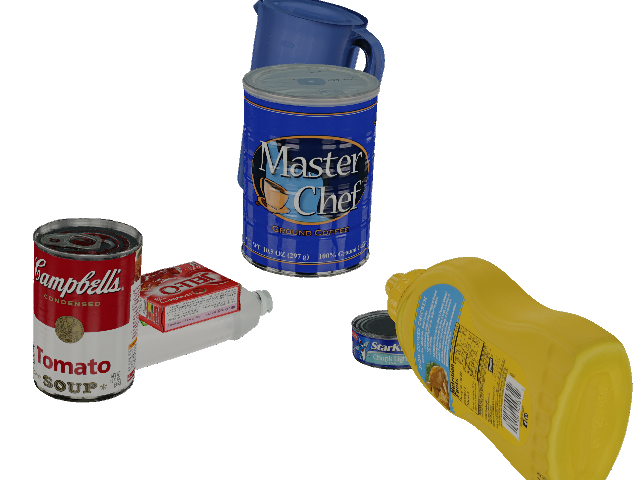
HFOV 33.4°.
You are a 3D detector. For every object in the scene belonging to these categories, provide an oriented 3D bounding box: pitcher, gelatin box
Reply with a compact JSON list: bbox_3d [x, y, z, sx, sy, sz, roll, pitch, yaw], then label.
[{"bbox_3d":[-0.022,-0.166,1.300,0.144,0.243,0.149,5,23,-15],"label":"pitcher"},{"bbox_3d":[-0.128,0.050,0.975,0.089,0.030,0.073,-15,26,-39],"label":"gelatin box"}]

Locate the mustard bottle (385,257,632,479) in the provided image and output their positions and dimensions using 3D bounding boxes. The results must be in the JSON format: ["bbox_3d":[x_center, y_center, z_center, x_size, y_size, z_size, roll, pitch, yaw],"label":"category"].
[{"bbox_3d":[0.096,0.063,0.630,0.058,0.096,0.192,-13,27,-26],"label":"mustard bottle"}]

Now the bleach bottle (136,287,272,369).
[{"bbox_3d":[-0.174,0.093,1.237,0.250,0.068,0.103,-13,32,-31],"label":"bleach bottle"}]

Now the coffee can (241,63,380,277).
[{"bbox_3d":[-0.009,-0.056,0.821,0.103,0.140,0.103,2,23,-1],"label":"coffee can"}]

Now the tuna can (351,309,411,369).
[{"bbox_3d":[0.072,0.094,1.018,0.086,0.034,0.086,-1,13,0],"label":"tuna can"}]

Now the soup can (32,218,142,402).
[{"bbox_3d":[-0.151,0.044,0.688,0.068,0.102,0.068,6,20,-2],"label":"soup can"}]
